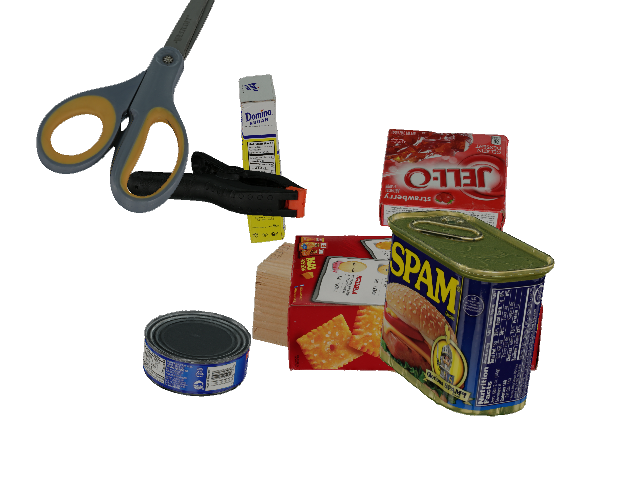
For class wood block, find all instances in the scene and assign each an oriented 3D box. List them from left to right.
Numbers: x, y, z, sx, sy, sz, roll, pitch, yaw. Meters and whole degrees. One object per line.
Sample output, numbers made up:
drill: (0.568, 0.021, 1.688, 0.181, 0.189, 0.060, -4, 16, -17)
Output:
wood block: (0.038, 0.075, 1.172, 0.206, 0.091, 0.090, 12, 22, 16)

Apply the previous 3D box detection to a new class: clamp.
clamp: (-0.097, -0.050, 1.025, 0.172, 0.039, 0.120, 15, 28, 35)

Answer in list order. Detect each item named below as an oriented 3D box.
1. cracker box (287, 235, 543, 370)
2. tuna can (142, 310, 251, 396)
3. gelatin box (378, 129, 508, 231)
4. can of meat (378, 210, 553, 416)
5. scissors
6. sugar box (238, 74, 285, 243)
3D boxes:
cracker box: (0.079, 0.055, 0.969, 0.213, 0.072, 0.164, 1, 22, 1)
tuna can: (-0.100, 0.090, 0.861, 0.086, 0.034, 0.086, 7, 22, -3)
gelatin box: (0.089, -0.044, 0.770, 0.089, 0.073, 0.030, 4, -37, 7)
can of meat: (0.075, 0.038, 0.584, 0.057, 0.084, 0.102, -4, 20, -26)
scissors: (-0.114, -0.104, 0.651, 0.096, 0.201, 0.016, 6, -33, -6)
sugar box: (-0.070, -0.095, 1.247, 0.048, 0.176, 0.093, -7, 26, -3)
